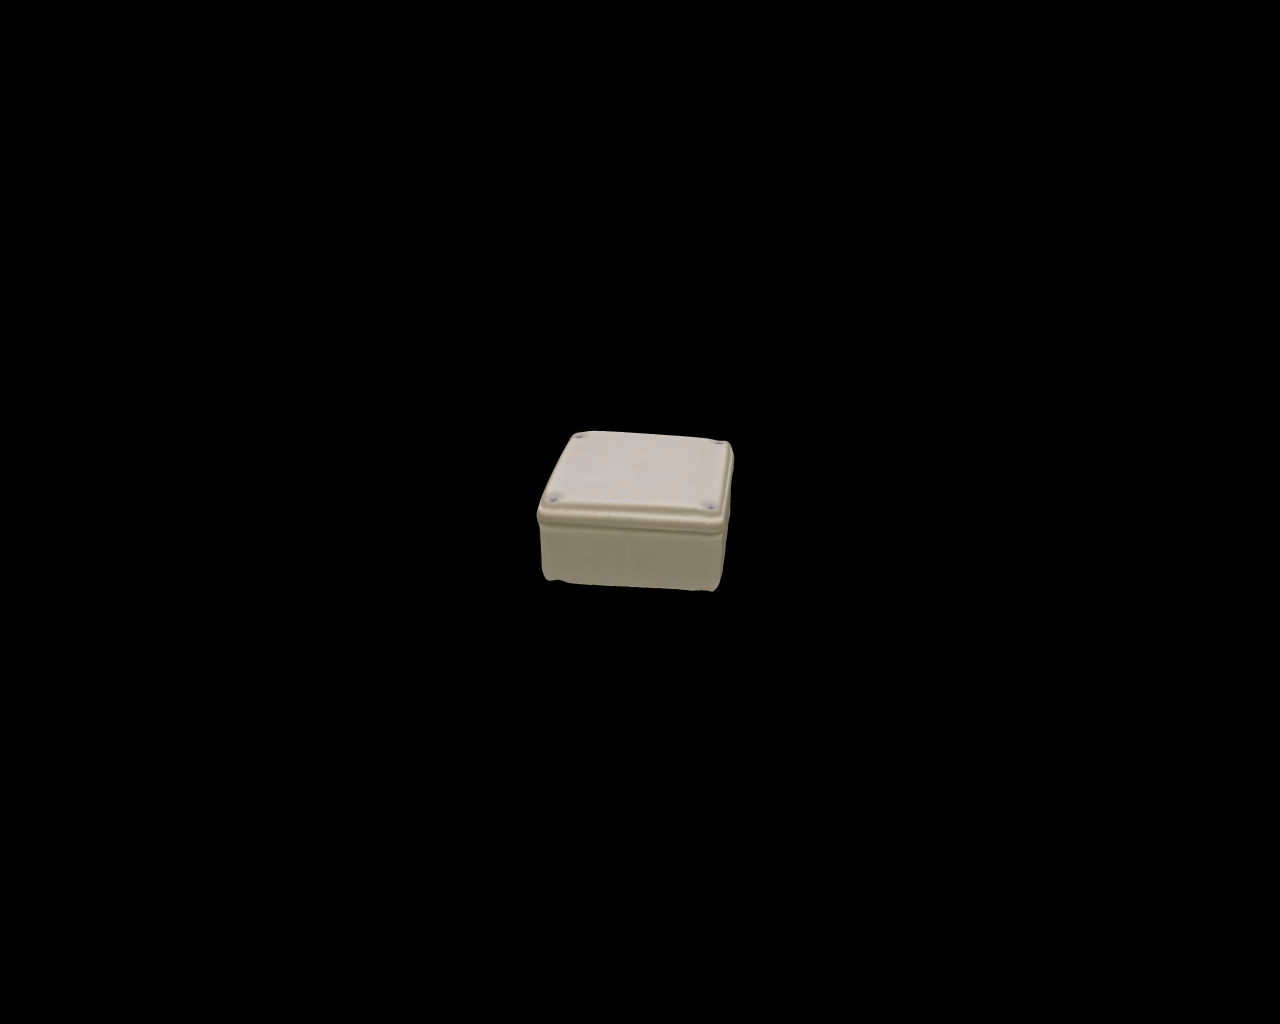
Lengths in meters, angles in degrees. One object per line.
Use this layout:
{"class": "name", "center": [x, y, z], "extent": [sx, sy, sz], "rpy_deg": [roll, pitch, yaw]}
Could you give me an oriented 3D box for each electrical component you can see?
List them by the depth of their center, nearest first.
{"class": "electrical component", "center": [0.001, -0.003, 0.650], "extent": [0.109, 0.056, 0.109], "rpy_deg": [4, 28, 7]}
